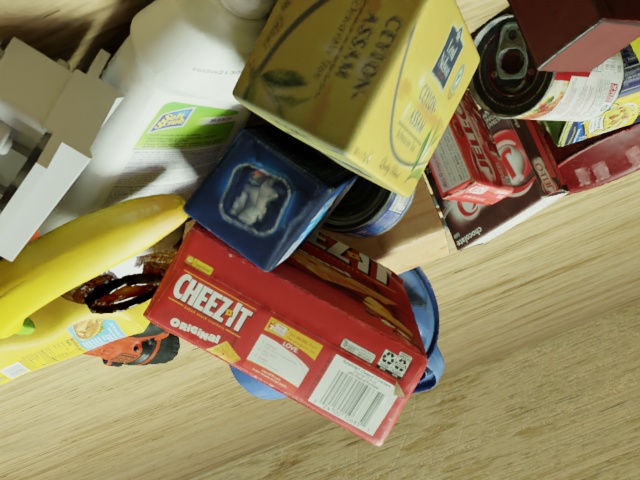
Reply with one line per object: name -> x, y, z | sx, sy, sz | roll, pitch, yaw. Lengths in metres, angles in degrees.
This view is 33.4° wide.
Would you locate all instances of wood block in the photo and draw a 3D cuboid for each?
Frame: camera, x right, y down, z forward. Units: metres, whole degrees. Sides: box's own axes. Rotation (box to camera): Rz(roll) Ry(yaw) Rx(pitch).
wood block -> -0.006, 0.001, 0.884 | 0.206, 0.091, 0.090 | -22, 165, 4

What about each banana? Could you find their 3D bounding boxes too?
banana -> -0.158, 0.019, 0.626 | 0.198, 0.037, 0.069 | -29, 175, 41

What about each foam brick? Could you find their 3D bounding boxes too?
foam brick -> 0.141, -0.141, 0.603 | 0.052, 0.078, 0.051 | -6, 160, -38

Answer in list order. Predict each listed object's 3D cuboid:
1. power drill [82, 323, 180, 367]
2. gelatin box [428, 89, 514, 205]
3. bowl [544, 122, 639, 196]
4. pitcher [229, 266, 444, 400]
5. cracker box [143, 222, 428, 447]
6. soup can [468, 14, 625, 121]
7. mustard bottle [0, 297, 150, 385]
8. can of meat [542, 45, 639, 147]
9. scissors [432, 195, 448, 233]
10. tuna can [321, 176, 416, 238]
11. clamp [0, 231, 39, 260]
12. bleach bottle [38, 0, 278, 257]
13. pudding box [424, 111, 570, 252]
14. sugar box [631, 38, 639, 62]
power drill -> -0.128, 0.072, 1.035 | 0.188, 0.057, 0.184 | -24, 164, 13
gelatin box -> 0.100, -0.071, 0.771 | 0.030, 0.089, 0.073 | -29, 163, 27
bowl -> 0.258, -0.097, 0.954 | 0.162, 0.055, 0.162 | -19, 165, -6
pitcher -> 0.011, 0.108, 1.155 | 0.144, 0.149, 0.243 | -2, 165, -38
cracker box -> -0.018, 0.038, 0.723 | 0.072, 0.164, 0.213 | -60, -175, 10
soup can -> 0.156, -0.116, 0.731 | 0.102, 0.068, 0.069 | -5, 158, -48
mustard bottle -> -0.208, 0.068, 0.911 | 0.191, 0.058, 0.096 | -19, 160, -4
can of meat -> 0.220, -0.118, 0.830 | 0.084, 0.057, 0.102 | -19, 165, 1
scissors -> 0.055, -0.014, 1.057 | 0.201, 0.016, 0.096 | -4, 152, -34
tuna can -> 0.024, -0.045, 0.770 | 0.086, 0.086, 0.033 | -27, 162, 23
clamp -> -0.286, 0.043, 0.765 | 0.210, 0.036, 0.164 | -30, 161, 26
bleach bottle -> -0.080, -0.071, 0.592 | 0.102, 0.068, 0.251 | -13, 161, -36
pudding box -> 0.142, -0.054, 0.887 | 0.039, 0.090, 0.114 | -11, 163, -35
sugar box -> 0.307, -0.146, 0.777 | 0.175, 0.093, 0.048 | -13, 164, -28
